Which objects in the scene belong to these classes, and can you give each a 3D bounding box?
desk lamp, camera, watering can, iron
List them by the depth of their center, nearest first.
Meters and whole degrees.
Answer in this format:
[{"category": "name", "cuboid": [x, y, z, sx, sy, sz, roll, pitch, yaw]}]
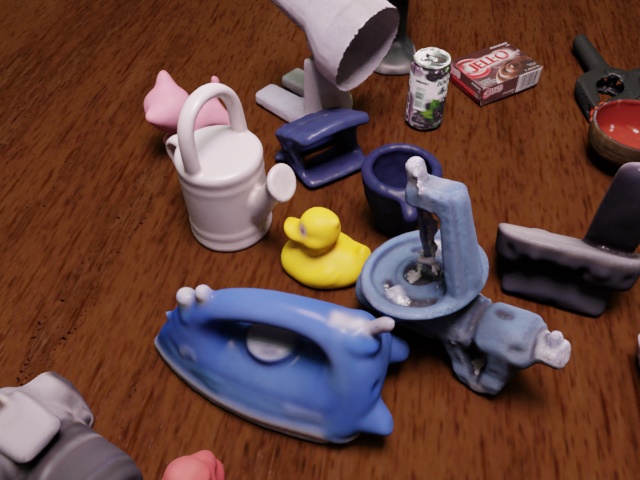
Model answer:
[{"category": "camera", "cuboid": [-0.227, 0.192, 0.465, 0.136, 0.101, 0.143, 23, 53, 21]}, {"category": "iron", "cuboid": [-0.050, 0.089, 0.524, 0.258, 0.141, 0.119, 11, 50, 11]}, {"category": "watering can", "cuboid": [-0.104, -0.084, 0.643, 0.172, 0.194, 0.101, 8, 49, 9]}, {"category": "desk lamp", "cuboid": [-0.001, -0.253, 0.776, 0.202, 0.214, 0.118, 34, 57, 27]}]

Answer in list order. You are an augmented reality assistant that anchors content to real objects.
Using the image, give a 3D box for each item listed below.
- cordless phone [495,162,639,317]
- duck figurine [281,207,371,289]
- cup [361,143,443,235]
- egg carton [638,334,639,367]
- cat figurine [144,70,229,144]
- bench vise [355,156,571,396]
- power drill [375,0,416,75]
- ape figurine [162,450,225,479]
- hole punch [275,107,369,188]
[{"category": "cordless phone", "cuboid": [0.262, -0.019, 0.581, 0.147, 0.185, 0.094, 12, 50, 12]}, {"category": "duck figurine", "cuboid": [0.006, 0.002, 0.636, 0.104, 0.086, 0.077, 11, 50, 11]}, {"category": "cup", "cuboid": [0.094, -0.042, 0.666, 0.091, 0.095, 0.117, -4, 49, -2]}, {"category": "egg carton", "cuboid": [0.349, 0.145, 0.511, 0.107, 0.069, 0.150, 5, 49, 6]}, {"category": "cat figurine", "cuboid": [-0.184, -0.179, 0.779, 0.128, 0.118, 0.067, -34, 56, -25]}, {"category": "bench vise", "cuboid": [0.131, 0.028, 0.520, 0.207, 0.220, 0.121, 15, 51, 15]}, {"category": "power drill", "cuboid": [0.120, -0.368, 0.877, 0.075, 0.208, 0.229, 0, 49, 2]}, {"category": "ape figurine", "cuboid": [-0.100, 0.204, 0.457, 0.076, 0.092, 0.078, 5, 49, 6]}, {"category": "hole punch", "cuboid": [0.000, -0.138, 0.757, 0.109, 0.091, 0.100, -26, 53, -20]}]
